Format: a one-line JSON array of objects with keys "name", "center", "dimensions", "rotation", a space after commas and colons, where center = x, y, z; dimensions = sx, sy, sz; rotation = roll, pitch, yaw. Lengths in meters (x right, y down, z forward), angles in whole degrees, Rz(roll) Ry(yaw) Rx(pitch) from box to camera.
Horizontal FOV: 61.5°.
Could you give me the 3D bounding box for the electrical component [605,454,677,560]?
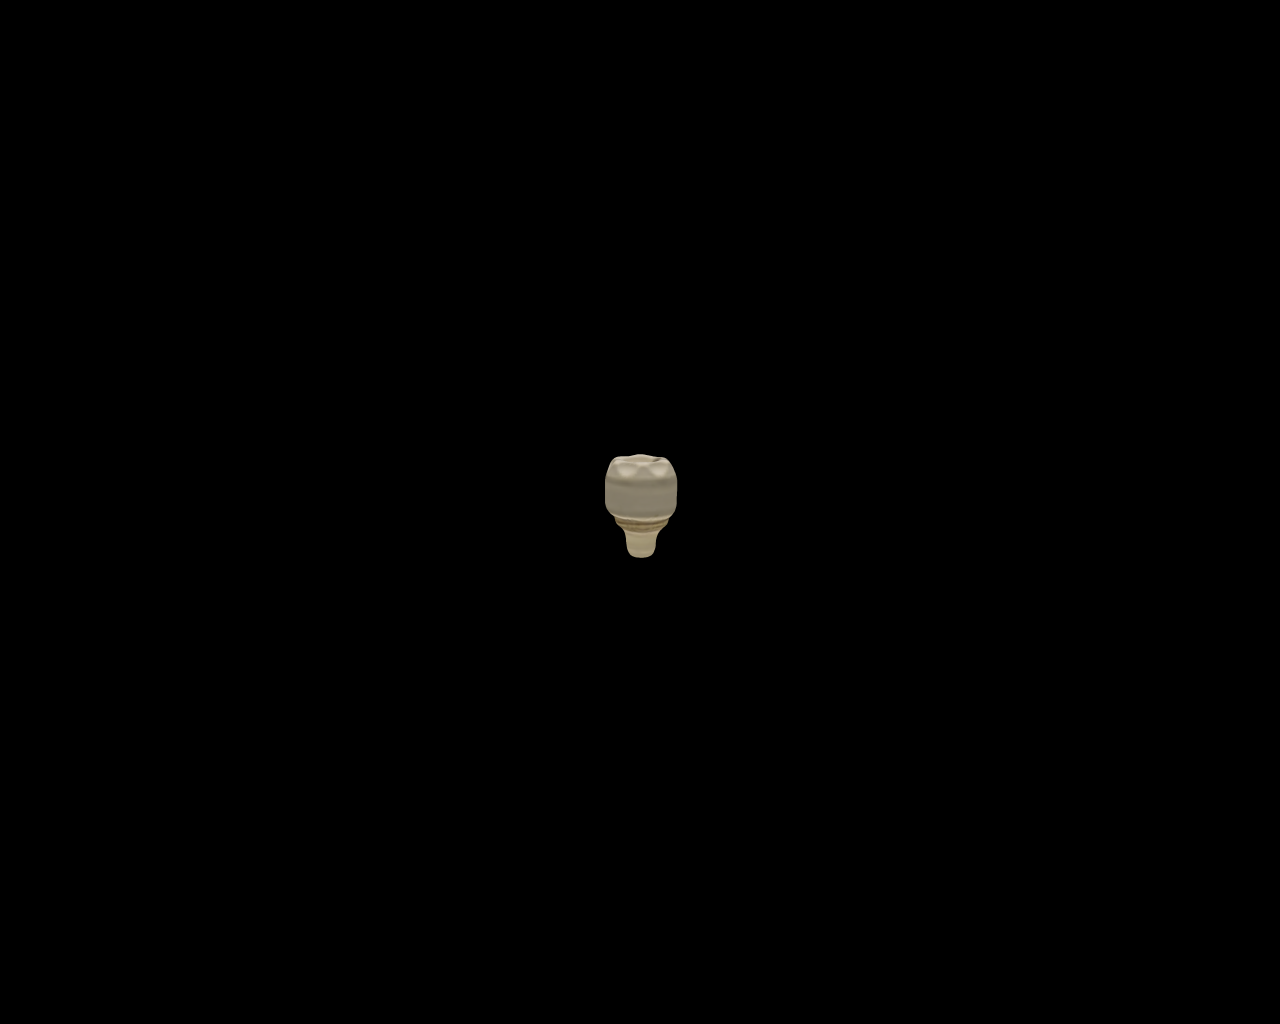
[{"name": "electrical component", "center": [0.001, -0.003, 0.650], "dimensions": [0.043, 0.062, 0.043], "rotation": [0, 11, 0]}]
